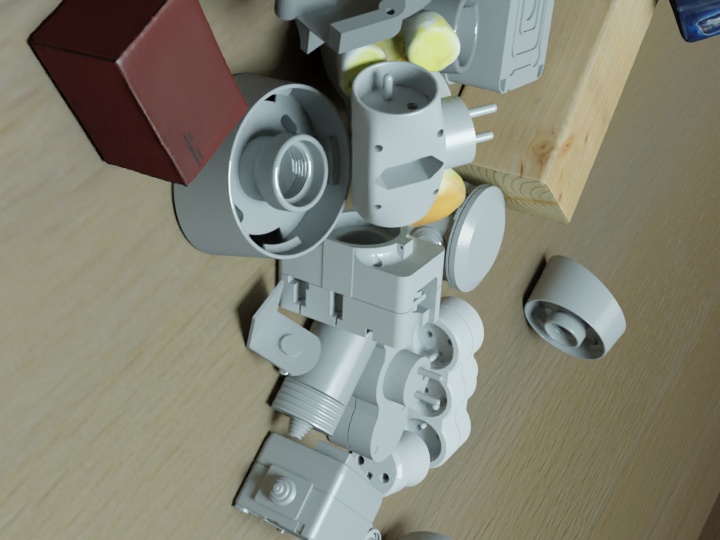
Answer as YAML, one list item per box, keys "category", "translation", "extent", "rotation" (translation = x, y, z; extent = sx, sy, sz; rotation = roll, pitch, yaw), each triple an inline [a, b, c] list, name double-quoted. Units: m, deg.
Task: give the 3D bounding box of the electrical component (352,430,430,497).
- category: "electrical component"
  translation: [0.022, 0.148, 0.821]
  extent: [0.055, 0.045, 0.045]
  rotation: [0, 106, -61]

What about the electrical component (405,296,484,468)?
- category: "electrical component"
  translation: [0.070, 0.083, 0.859]
  extent: [0.074, 0.052, 0.138]
  rotation: [-33, 135, -51]

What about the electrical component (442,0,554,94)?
- category: "electrical component"
  translation: [0.091, -0.183, 0.728]
  extent: [0.078, 0.057, 0.113]
  rotation: [-30, 132, -52]

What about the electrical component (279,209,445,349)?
- category: "electrical component"
  translation: [0.000, 0.000, 0.639]
  extent: [0.050, 0.089, 0.055]
  rotation: [-35, 135, -49]

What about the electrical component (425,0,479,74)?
- category: "electrical component"
  translation: [0.044, -0.148, 0.665]
  extent: [0.055, 0.047, 0.055]
  rotation: [10, 90, -69]

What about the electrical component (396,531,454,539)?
- category: "electrical component"
  translation: [0.057, 0.270, 0.898]
  extent: [0.060, 0.108, 0.108]
  rotation: [-34, 135, -59]

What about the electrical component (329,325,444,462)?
- category: "electrical component"
  translation: [0.024, 0.072, 0.745]
  extent: [0.052, 0.074, 0.138]
  rotation: [-29, 131, -53]

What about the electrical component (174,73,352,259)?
- category: "electrical component"
  translation: [-0.052, -0.053, 0.565]
  extent: [0.099, 0.064, 0.099]
  rotation: [-15, 110, -47]

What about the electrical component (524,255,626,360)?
- category: "electrical component"
  translation: [0.211, 0.039, 1.048]
  extent: [0.064, 0.099, 0.099]
  rotation: [-52, 147, -22]

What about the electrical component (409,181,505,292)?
- category: "electrical component"
  translation: [0.071, -0.028, 0.794]
  extent: [0.080, 0.051, 0.080]
  rotation: [-40, 139, -46]

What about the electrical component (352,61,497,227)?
- category: "electrical component"
  translation: [0.034, -0.068, 0.558]
  extent: [0.079, 0.043, 0.077]
  rotation: [-15, 140, -14]

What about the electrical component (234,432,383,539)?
- category: "electrical component"
  translation: [-0.032, 0.145, 0.700]
  extent: [0.061, 0.062, 0.096]
  rotation: [-63, 152, -15]

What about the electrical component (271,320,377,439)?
- category: "electrical component"
  translation: [-0.024, 0.070, 0.688]
  extent: [0.081, 0.043, 0.043]
  rotation: [-64, 152, -14]

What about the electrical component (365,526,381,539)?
- category: "electrical component"
  translation: [-0.004, 0.200, 0.785]
  extent: [0.048, 0.062, 0.048]
  rotation: [-35, 135, -43]
